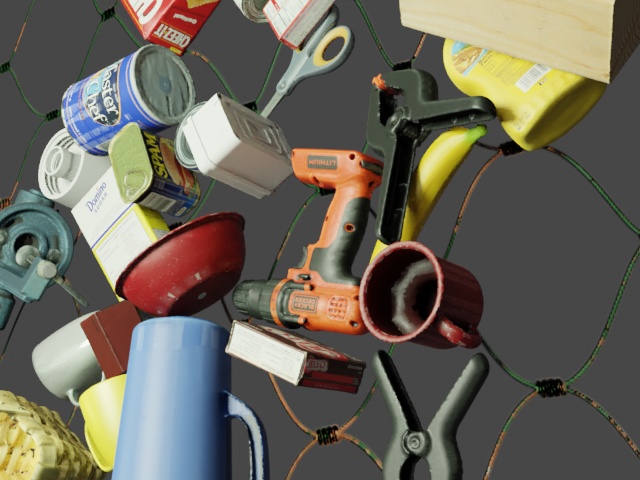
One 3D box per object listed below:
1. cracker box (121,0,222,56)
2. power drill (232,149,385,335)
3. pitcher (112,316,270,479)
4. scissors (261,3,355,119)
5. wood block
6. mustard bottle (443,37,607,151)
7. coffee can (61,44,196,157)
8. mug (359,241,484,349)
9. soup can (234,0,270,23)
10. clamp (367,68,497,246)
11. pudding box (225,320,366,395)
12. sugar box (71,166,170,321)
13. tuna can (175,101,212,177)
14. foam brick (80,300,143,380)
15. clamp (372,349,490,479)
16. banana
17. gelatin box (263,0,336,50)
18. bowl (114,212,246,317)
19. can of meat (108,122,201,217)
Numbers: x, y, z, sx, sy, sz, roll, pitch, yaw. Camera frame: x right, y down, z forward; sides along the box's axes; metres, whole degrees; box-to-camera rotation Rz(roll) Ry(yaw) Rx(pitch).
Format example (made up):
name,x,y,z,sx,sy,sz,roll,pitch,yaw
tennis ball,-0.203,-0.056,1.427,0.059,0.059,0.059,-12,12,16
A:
name,x,y,z,sx,sy,sz,roll,pitch,yaw
cracker box,-0.170,-0.370,1.358,0.214,0.072,0.164,-49,50,20
power drill,-0.007,0.001,1.106,0.185,0.057,0.187,6,83,39
pitcher,-0.142,0.208,1.122,0.145,0.149,0.243,-35,49,58
scissors,-0.024,-0.173,1.202,0.096,0.016,0.202,34,100,45
wood block,0.178,-0.222,0.936,0.206,0.090,0.090,22,56,29
mustard bottle,0.171,-0.170,0.997,0.096,0.058,0.192,-42,51,5
coffee can,-0.240,-0.173,1.336,0.141,0.102,0.103,-18,65,37
mug,0.103,0.061,0.970,0.117,0.081,0.093,40,104,42
soup can,-0.082,-0.312,1.263,0.069,0.068,0.102,-49,51,19
clamp,0.082,-0.098,1.028,0.165,0.036,0.210,-56,27,16
pudding box,-0.024,0.117,1.060,0.114,0.089,0.039,15,88,44
sugar box,-0.227,0.003,1.291,0.093,0.048,0.176,-43,60,22
tuna can,-0.134,-0.121,1.272,0.086,0.033,0.086,-15,67,38
foam brick,-0.231,0.114,1.227,0.053,0.051,0.078,-29,85,53
clamp,0.087,0.178,0.976,0.120,0.039,0.171,7,82,44
banana,0.094,-0.034,1.025,0.198,0.037,0.069,-60,2,13
gelatin box,-0.020,-0.269,1.204,0.089,0.030,0.073,-49,39,20
bowl,-0.138,0.038,1.154,0.162,0.161,0.055,-41,72,25
can of meat,-0.197,-0.081,1.281,0.058,0.083,0.102,-39,54,25
